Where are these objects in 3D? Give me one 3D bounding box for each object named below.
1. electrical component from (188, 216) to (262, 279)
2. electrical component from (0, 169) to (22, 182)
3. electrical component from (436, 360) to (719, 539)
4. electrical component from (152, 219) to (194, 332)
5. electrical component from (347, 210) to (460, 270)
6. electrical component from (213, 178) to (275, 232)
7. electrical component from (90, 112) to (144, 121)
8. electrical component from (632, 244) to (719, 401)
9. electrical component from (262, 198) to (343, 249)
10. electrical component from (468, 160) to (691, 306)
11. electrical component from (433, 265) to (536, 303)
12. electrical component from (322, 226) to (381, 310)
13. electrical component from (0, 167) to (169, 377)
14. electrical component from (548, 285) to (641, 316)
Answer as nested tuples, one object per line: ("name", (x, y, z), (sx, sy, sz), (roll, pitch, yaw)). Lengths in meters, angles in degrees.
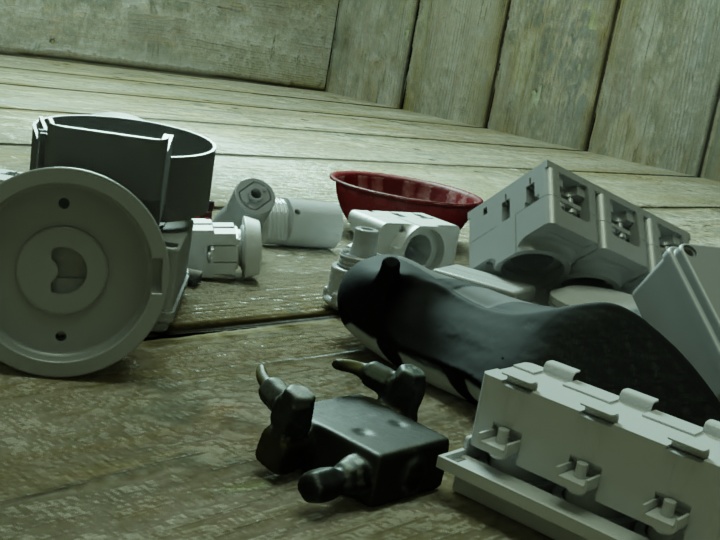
("electrical component", (-0.105, -0.017, 0.821), (0.055, 0.048, 0.066), (0, 14, -10))
("electrical component", (-0.295, -0.051, 0.810), (0.089, 0.050, 0.055), (10, 12, 0))
("electrical component", (0.107, 0.087, 0.471), (0.121, 0.063, 0.079), (20, 15, 38))
("electrical component", (-0.167, -0.007, 0.695), (0.109, 0.056, 0.108), (9, 12, -6))
("electrical component", (0.038, -0.021, 0.937), (0.089, 0.050, 0.056), (0, 16, -38))
("electrical component", (-0.095, -0.048, 0.898), (0.044, 0.044, 0.065), (6, -28, -20))
("electrical component", (-0.189, -0.066, 0.808), (0.108, 0.108, 0.060), (8, 4, -8))
("electrical component", (0.248, 0.043, 0.691), (0.109, 0.056, 0.108), (4, 49, -25))
("electrical component", (-0.061, -0.043, 0.978), (0.081, 0.043, 0.043), (4, 14, -28))
("electrical component", (0.166, -0.009, 0.806), (0.150, 0.061, 0.089), (22, -35, -28))
("electrical component", (0.074, 0.029, 0.745), (0.066, 0.047, 0.077), (16, 14, 28))
("electrical component", (0.000, 0.000, 0.785), (0.048, 0.062, 0.048), (9, 12, -2))
("electrical component", (-0.158, -0.002, 0.573), (0.108, 0.108, 0.060), (7, 6, -15))
("electrical component", (0.168, 0.043, 0.748), (0.080, 0.051, 0.080), (9, 12, -2))
